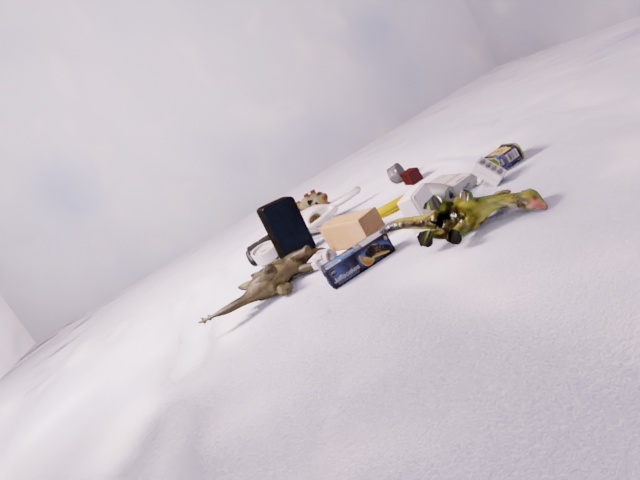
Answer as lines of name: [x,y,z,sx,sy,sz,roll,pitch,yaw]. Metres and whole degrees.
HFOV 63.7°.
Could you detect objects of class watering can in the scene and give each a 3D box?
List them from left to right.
watering can: [0.006,-0.106,2.105,0.353,0.103,0.223,-38,14,-30]

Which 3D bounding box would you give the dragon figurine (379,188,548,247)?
dragon figurine: [0.355,-0.069,1.270,0.244,0.122,0.409,-15,6,-34]
